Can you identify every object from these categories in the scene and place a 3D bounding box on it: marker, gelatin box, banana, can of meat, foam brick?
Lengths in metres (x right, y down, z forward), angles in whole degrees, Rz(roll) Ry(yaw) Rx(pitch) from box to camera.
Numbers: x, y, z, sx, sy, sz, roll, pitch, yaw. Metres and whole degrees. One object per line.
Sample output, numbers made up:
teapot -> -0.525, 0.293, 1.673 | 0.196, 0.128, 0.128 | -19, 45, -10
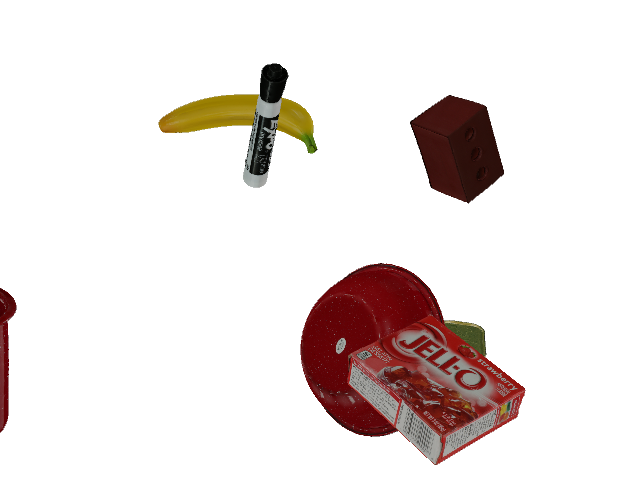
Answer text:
marker -> -0.041, -0.084, 0.783 | 0.020, 0.020, 0.121 | 0, -36, -12
gelatin box -> 0.072, 0.091, 0.678 | 0.073, 0.030, 0.089 | -21, 44, -32
banana -> -0.089, -0.144, 1.244 | 0.198, 0.037, 0.069 | 8, 41, 17
can of meat -> 0.165, 0.156, 1.284 | 0.057, 0.084, 0.102 | 7, 20, 4
foam brick -> 0.126, -0.085, 0.981 | 0.053, 0.078, 0.051 | -38, 37, -20

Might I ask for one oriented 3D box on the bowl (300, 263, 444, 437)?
bowl -> 0.034, 0.097, 0.976 | 0.162, 0.162, 0.055 | 0, -10, 42

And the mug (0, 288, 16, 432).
mug -> -0.238, 0.079, 0.634 | 0.093, 0.081, 0.117 | 19, 24, 36
